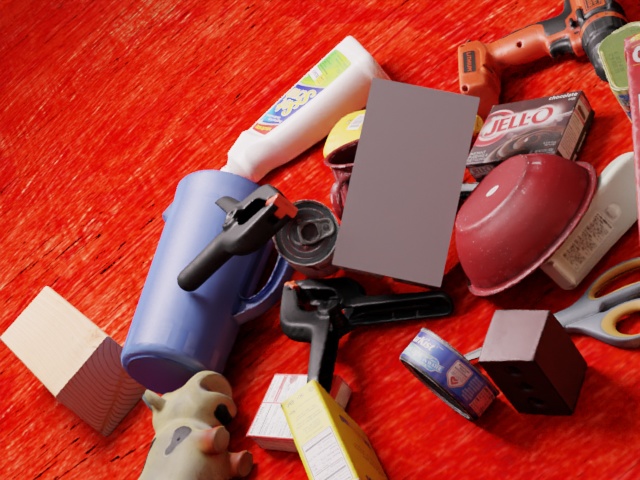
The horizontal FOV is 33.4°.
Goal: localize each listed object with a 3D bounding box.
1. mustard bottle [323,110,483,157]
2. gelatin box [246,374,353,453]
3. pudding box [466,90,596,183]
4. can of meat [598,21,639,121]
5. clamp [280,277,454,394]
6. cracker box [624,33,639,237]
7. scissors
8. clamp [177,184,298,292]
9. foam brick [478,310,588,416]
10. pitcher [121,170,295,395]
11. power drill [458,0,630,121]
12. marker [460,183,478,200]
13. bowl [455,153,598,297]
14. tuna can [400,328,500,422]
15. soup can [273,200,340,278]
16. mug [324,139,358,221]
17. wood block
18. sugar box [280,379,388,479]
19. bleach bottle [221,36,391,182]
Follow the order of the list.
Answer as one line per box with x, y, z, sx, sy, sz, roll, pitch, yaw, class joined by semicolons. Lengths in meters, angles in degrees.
0.100;-0.120;1.210;0.192;0.058;0.096;-4;34;43;mustard bottle
-0.019;0.167;1.030;0.089;0.030;0.073;-6;49;41;gelatin box
0.214;-0.104;1.093;0.114;0.039;0.090;-3;48;43;pudding box
0.308;-0.145;1.005;0.057;0.084;0.102;-27;36;21;can of meat
0.011;0.084;1.064;0.164;0.036;0.210;-35;27;-24;clamp
0.276;-0.028;0.759;0.072;0.164;0.213;-16;47;28;cracker box
0.210;0.082;0.906;0.202;0.016;0.096;-34;34;12;scissors
-0.086;-0.005;1.082;0.172;0.039;0.120;-16;48;60;clamp
0.174;0.100;0.867;0.053;0.078;0.051;-5;46;43;foam brick
-0.123;0.051;1.191;0.149;0.145;0.242;-42;26;52;pitcher
0.245;-0.199;1.158;0.188;0.057;0.184;-22;34;22;power drill
0.157;-0.051;1.109;0.121;0.020;0.020;0;51;46;marker
0.176;-0.027;0.982;0.162;0.055;0.162;-46;14;14;bowl
0.109;0.115;0.908;0.033;0.086;0.086;-48;34;-7;tuna can
-0.007;0.001;1.113;0.068;0.102;0.068;-1;80;8;soup can
0.053;-0.056;1.135;0.093;0.081;0.117;-1;26;40;mug
-0.294;0.141;1.284;0.090;0.090;0.206;-50;35;-12;wood block
0.027;0.202;0.885;0.048;0.093;0.176;-39;34;3;sugar box
-0.029;-0.151;1.376;0.251;0.068;0.103;-40;33;6;bleach bottle
